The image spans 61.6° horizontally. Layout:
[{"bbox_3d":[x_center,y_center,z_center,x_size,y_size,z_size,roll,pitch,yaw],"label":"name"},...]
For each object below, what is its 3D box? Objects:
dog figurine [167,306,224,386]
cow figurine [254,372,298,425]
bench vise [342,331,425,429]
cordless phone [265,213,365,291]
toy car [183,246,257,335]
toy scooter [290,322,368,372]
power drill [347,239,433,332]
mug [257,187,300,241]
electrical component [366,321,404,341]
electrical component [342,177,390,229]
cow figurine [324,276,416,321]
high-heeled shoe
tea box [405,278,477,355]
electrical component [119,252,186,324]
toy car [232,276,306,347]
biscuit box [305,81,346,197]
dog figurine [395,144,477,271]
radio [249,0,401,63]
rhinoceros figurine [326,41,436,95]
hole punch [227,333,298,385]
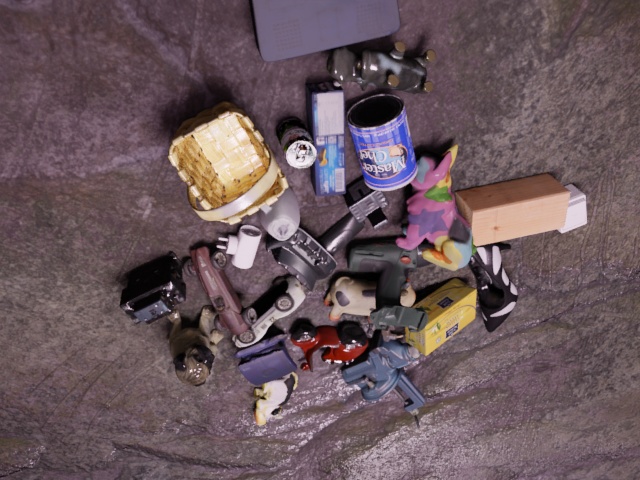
[{"bbox_3d":[-0.263,0.253,1.116,0.121,0.191,0.172,-14,126,-3],"label":"dog figurine"},{"bbox_3d":[-0.110,0.381,1.312,0.098,0.068,0.167,1,123,-21],"label":"cow figurine"},{"bbox_3d":[0.182,0.331,1.299,0.224,0.129,0.240,-34,106,20],"label":"bench vise"},{"bbox_3d":[-0.003,-0.004,1.086,0.184,0.089,0.146,-44,121,3],"label":"cordless phone"},{"bbox_3d":[-0.203,0.106,1.080,0.089,0.053,0.202,-13,113,29],"label":"toy car"},{"bbox_3d":[0.016,0.256,1.251,0.184,0.075,0.135,7,121,-13],"label":"toy scooter"},{"bbox_3d":[0.172,0.080,1.093,0.232,0.207,0.086,5,144,-4],"label":"power drill"},{"bbox_3d":[-0.083,-0.056,1.004,0.081,0.107,0.109,-37,125,10],"label":"mug"},{"bbox_3d":[0.154,0.186,1.228,0.078,0.102,0.045,-8,127,24],"label":"electrical component"},{"bbox_3d":[0.089,-0.071,1.026,0.075,0.119,0.047,-31,124,11],"label":"electrical component"},{"bbox_3d":[0.118,0.116,1.180,0.195,0.086,0.127,6,128,-15],"label":"cow figurine"},{"bbox_3d":[0.371,0.108,1.216,0.145,0.086,0.248,-7,108,-32],"label":"high-heeled shoe"},{"bbox_3d":[0.274,0.171,1.218,0.170,0.068,0.098,-31,130,-26],"label":"tea box"},{"bbox_3d":[-0.319,0.098,1.035,0.115,0.134,0.058,-28,125,4],"label":"electrical component"},{"bbox_3d":[-0.114,0.153,1.153,0.202,0.074,0.056,-42,121,15],"label":"toy car"},{"bbox_3d":[0.012,-0.179,0.971,0.059,0.063,0.202,-8,124,-9],"label":"biscuit box"},{"bbox_3d":[0.239,-0.071,1.046,0.192,0.108,0.219,26,120,15],"label":"dog figurine"},{"bbox_3d":[0.003,-0.369,0.839,0.230,0.073,0.130,-15,124,-5],"label":"radio"},{"bbox_3d":[0.104,-0.287,0.899,0.190,0.112,0.073,-1,101,-28],"label":"rhinoceros figurine"},{"bbox_3d":[-0.118,0.265,1.186,0.142,0.092,0.115,-20,167,5],"label":"hole punch"}]
